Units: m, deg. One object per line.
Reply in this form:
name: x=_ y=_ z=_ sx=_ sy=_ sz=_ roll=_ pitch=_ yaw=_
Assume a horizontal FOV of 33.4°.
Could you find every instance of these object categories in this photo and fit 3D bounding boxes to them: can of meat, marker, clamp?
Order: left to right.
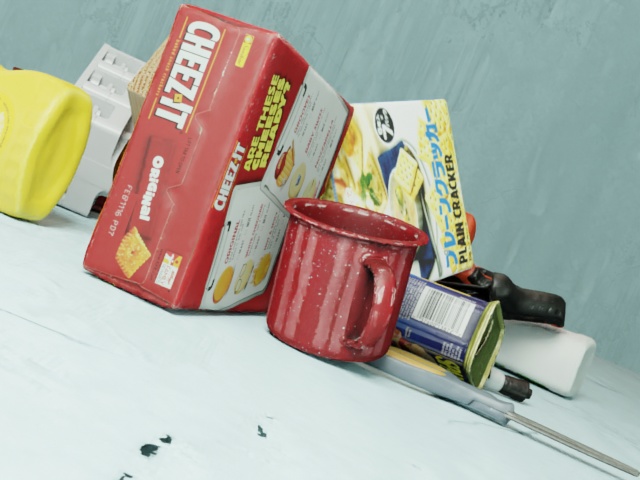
can of meat: x=0.088 y=0.067 z=0.802 sx=0.084 sy=0.057 sz=0.102 roll=21 pitch=-14 yaw=19
marker: x=0.120 y=0.106 z=0.876 sx=0.121 sy=0.020 sz=0.020 roll=23 pitch=2 yaw=-11
clamp: x=0.166 y=0.059 z=1.058 sx=0.165 sy=0.036 sz=0.209 roll=0 pitch=-11 yaw=43

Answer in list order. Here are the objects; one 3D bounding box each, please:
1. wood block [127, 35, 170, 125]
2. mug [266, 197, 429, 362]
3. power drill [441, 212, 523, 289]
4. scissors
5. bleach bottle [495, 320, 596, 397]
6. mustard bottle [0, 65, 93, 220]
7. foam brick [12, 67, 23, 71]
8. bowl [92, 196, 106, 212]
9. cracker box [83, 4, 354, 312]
wood block: x=-0.093 y=-0.077 z=0.909 sx=0.091 sy=0.090 sz=0.206 roll=27 pitch=-28 yaw=13
mug: x=0.017 y=0.029 z=0.659 sx=0.093 sy=0.081 sz=0.117 roll=9 pitch=13 yaw=-24
power drill: x=0.172 y=0.033 z=1.223 sx=0.185 sy=0.057 sz=0.187 roll=21 pitch=-20 yaw=41
scissors: x=0.111 y=0.109 z=0.722 sx=0.202 sy=0.016 sz=0.096 roll=23 pitch=1 yaw=3
bleach bottle: x=0.171 y=0.095 z=1.177 sx=0.251 sy=0.068 sz=0.102 roll=21 pitch=1 yaw=22
mustard bottle: x=-0.253 y=-0.090 z=0.742 sx=0.192 sy=0.096 sz=0.058 roll=24 pitch=4 yaw=24
foam brick: x=-0.296 y=-0.147 z=1.151 sx=0.051 sy=0.053 sz=0.078 roll=24 pitch=4 yaw=32
bowl: x=-0.241 y=-0.072 z=1.044 sx=0.162 sy=0.055 sz=0.162 roll=23 pitch=1 yaw=-1
cracker box: x=-0.055 y=-0.041 z=0.689 sx=0.072 sy=0.164 sz=0.213 roll=21 pitch=1 yaw=15
